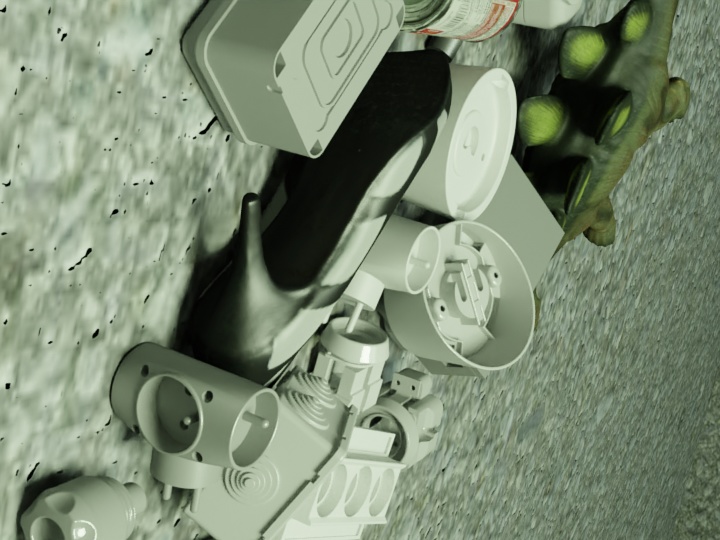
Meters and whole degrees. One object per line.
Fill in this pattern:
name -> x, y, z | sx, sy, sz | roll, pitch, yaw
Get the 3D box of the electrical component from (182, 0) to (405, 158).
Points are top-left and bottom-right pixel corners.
electrical component -> -0.032, -0.124, 0.556 | 0.113, 0.057, 0.078 | -60, 151, -24

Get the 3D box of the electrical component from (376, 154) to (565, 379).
electrical component -> 0.082, -0.003, 0.825 | 0.089, 0.062, 0.150 | 50, 57, -29

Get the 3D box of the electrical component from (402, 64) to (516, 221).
electrical component -> 0.058, -0.092, 0.745 | 0.108, 0.060, 0.108 | -41, 140, -47

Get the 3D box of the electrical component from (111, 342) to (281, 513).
electrical component -> -0.088, 0.086, 0.555 | 0.044, 0.077, 0.079 | -13, 118, -60

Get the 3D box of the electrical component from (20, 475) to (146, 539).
electrical component -> -0.132, 0.122, 0.531 | 0.062, 0.043, 0.043 | -16, 119, -61

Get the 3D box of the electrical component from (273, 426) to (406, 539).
electrical component -> -0.025, 0.138, 0.722 | 0.121, 0.063, 0.078 | 26, 82, -63

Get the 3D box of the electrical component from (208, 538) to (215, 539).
electrical component -> -0.089, 0.227, 0.662 | 0.078, 0.057, 0.113 | -4, 109, -62

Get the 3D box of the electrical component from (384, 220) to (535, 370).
electrical component -> 0.066, 0.016, 0.721 | 0.099, 0.064, 0.099 | 2, 87, -43

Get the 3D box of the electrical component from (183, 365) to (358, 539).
electrical component -> -0.050, 0.107, 0.612 | 0.099, 0.048, 0.099 | -49, -177, 10

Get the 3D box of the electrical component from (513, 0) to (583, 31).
electrical component -> 0.141, -0.235, 0.818 | 0.053, 0.059, 0.095 | -49, 146, -38

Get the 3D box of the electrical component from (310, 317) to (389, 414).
electrical component -> -0.008, 0.066, 0.733 | 0.066, 0.048, 0.055 | -21, 131, -58

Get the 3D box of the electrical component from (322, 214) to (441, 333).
electrical component -> 0.000, 0.000, 0.671 | 0.079, 0.077, 0.044 | -67, 152, -9

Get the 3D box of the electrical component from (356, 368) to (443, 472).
electrical component -> 0.025, 0.119, 0.815 | 0.057, 0.058, 0.078 | -20, 124, -61
